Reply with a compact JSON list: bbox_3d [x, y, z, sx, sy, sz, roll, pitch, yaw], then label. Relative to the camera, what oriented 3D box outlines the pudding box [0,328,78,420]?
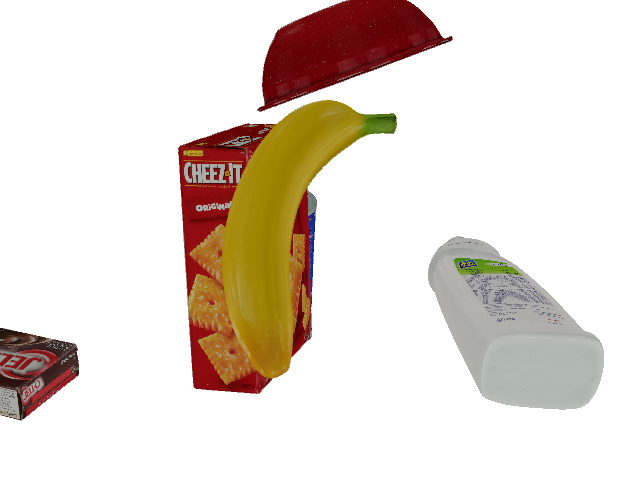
[{"bbox_3d":[-0.294,0.119,0.980,0.114,0.039,0.089,7,22,21],"label":"pudding box"}]

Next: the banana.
[{"bbox_3d":[-0.017,-0.017,0.601,0.070,0.197,0.037,18,-33,11],"label":"banana"}]

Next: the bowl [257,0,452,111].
[{"bbox_3d":[0.018,-0.153,0.830,0.162,0.055,0.162,-20,7,2],"label":"bowl"}]

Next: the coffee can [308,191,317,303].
[{"bbox_3d":[-0.058,0.013,1.318,0.103,0.140,0.103,2,25,-1],"label":"coffee can"}]

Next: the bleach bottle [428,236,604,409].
[{"bbox_3d":[0.157,0.056,0.938,0.102,0.068,0.251,5,21,-8],"label":"bleach bottle"}]

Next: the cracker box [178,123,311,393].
[{"bbox_3d":[-0.060,0.010,0.964,0.072,0.214,0.164,3,14,16],"label":"cracker box"}]
